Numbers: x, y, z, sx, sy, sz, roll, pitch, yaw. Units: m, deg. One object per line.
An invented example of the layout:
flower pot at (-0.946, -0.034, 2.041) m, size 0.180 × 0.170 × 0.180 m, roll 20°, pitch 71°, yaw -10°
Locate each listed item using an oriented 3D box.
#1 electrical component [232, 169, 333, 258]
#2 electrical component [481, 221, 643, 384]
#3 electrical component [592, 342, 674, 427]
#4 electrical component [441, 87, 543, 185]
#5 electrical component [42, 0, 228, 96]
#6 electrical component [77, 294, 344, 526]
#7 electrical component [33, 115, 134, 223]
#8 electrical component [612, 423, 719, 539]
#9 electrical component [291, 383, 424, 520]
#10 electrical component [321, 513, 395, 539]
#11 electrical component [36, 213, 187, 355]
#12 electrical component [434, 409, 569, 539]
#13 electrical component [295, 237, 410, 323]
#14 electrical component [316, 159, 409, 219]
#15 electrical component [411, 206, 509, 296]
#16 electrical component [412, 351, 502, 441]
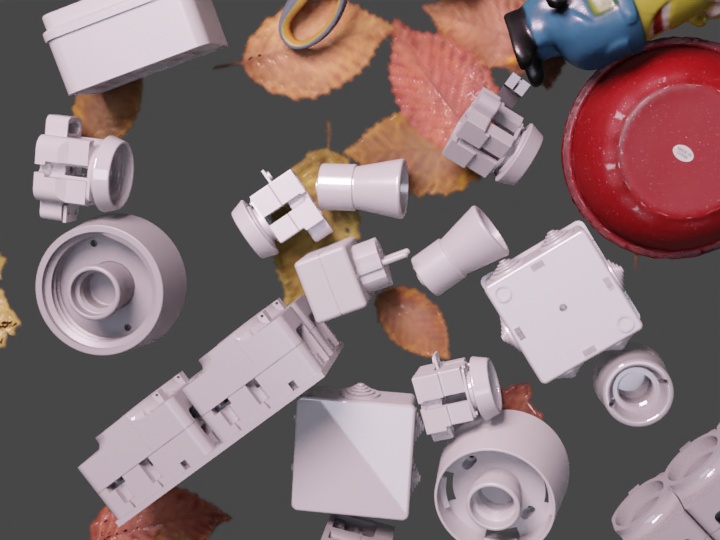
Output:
electrical component at (-0.062, -0.041, 0.801) m, size 0.055 × 0.048 × 0.066 m, roll -34°, pitch 93°, yaw 2°
electrical component at (0.147, 0.024, 0.785) m, size 0.100 × 0.048 × 0.099 m, roll -32°, pitch 92°, yaw 10°
electrical component at (0.201, 0.085, 0.787) m, size 0.055 × 0.047 × 0.055 m, roll 1°, pitch 98°, yaw 6°
electrical component at (0.097, -0.092, 0.771) m, size 0.055 × 0.048 × 0.066 m, roll 31°, pitch 145°, yaw -4°
electrical component at (-0.162, -0.172, 0.778) m, size 0.113 × 0.078 × 0.057 m, roll -18°, pitch 98°, yaw 9°
electrical component at (-0.109, 0.096, 0.795) m, size 0.186 × 0.105 × 0.060 m, roll -37°, pitch 92°, yaw 10°
electrical component at (-0.206, -0.074, 0.807) m, size 0.057 × 0.058 × 0.078 m, roll 8°, pitch 99°, yaw 8°
electrical component at (0.259, 0.156, 0.769) m, size 0.150 × 0.089 × 0.061 m, roll -43°, pitch 91°, yaw 10°
electrical component at (-0.003, 0.136, 0.816) m, size 0.100 × 0.048 × 0.099 m, roll 4°, pitch 98°, yaw 6°
electrical component at (-0.020, 0.291, 0.811) m, size 0.060 × 0.105 × 0.186 m, roll 15°, pitch 99°, yaw 4°
electrical component at (-0.192, 0.013, 0.815) m, size 0.108 × 0.060 × 0.108 m, roll 1°, pitch 98°, yaw 6°
electrical component at (0.106, 0.162, 0.813) m, size 0.099 × 0.064 × 0.099 m, roll 5°, pitch 109°, yaw 14°
electrical component at (0.000, 0.000, 0.789) m, size 0.077 × 0.065 × 0.047 m, roll -20°, pitch 95°, yaw 9°
electrical component at (0.001, -0.061, 0.794) m, size 0.065 × 0.044 × 0.044 m, roll 2°, pitch 98°, yaw 11°
electrical component at (0.071, -0.011, 0.793) m, size 0.065 × 0.044 × 0.044 m, roll -36°, pitch 93°, yaw 15°
electrical component at (0.074, 0.091, 0.804) m, size 0.055 × 0.048 × 0.066 m, roll -14°, pitch 96°, yaw 16°
